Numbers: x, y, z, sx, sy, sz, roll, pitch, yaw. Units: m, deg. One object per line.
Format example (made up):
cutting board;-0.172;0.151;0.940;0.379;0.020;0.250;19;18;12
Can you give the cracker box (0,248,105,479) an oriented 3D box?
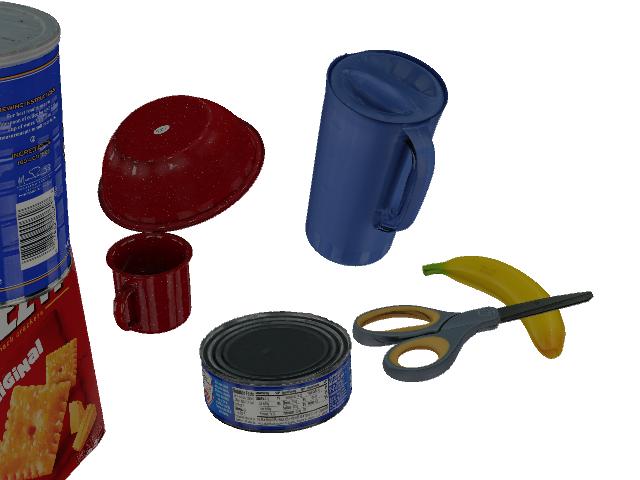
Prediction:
cracker box;-0.233;0.100;0.749;0.072;0.214;0.164;13;35;21

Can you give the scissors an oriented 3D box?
scissors;0.127;0.074;0.839;0.201;0.016;0.096;-3;32;-1

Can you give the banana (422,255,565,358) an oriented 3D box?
banana;0.187;0.058;1.061;0.069;0.037;0.198;-33;36;-18

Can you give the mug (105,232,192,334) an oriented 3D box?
mug;-0.188;0.054;1.160;0.093;0.081;0.117;11;33;17

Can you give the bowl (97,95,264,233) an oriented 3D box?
bowl;-0.135;-0.082;0.967;0.162;0.162;0.055;0;-43;19

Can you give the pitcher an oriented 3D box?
pitcher;0.057;-0.080;1.212;0.145;0.243;0.149;20;44;7

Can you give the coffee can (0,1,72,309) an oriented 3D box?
coffee can;-0.188;-0.047;0.573;0.103;0.140;0.103;3;28;-2

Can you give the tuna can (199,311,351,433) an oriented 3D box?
tuna can;-0.025;0.073;0.605;0.086;0.034;0.086;-2;22;1
